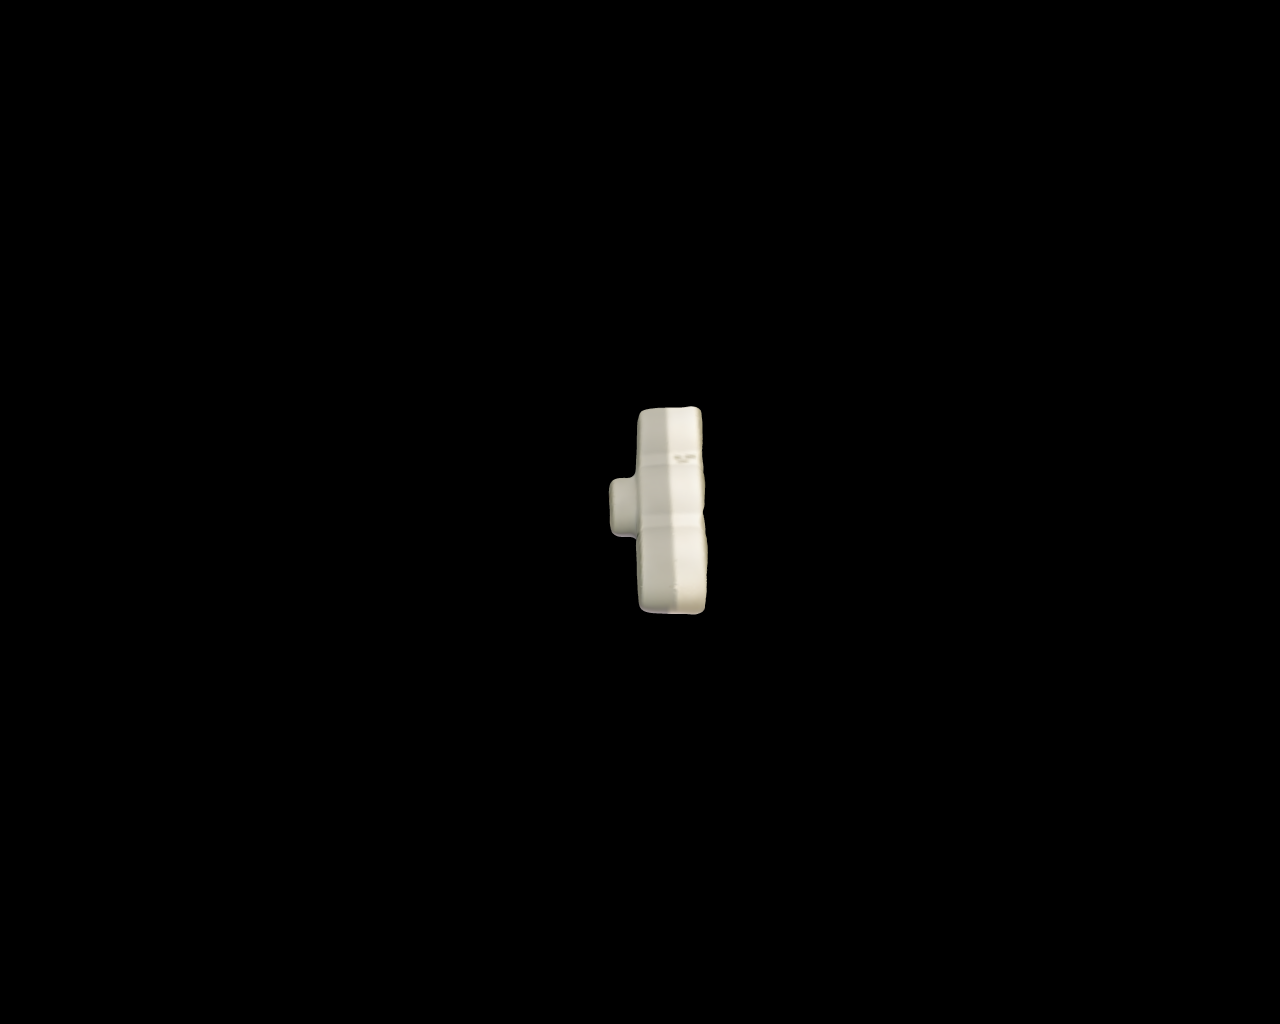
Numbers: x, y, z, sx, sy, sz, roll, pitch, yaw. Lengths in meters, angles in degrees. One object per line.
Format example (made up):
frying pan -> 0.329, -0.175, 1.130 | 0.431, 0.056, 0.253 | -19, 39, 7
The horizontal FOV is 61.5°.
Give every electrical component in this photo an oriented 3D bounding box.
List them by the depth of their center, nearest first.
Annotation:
electrical component -> 0.001, -0.003, 0.650 | 0.074, 0.138, 0.052 | 0, -32, 0
